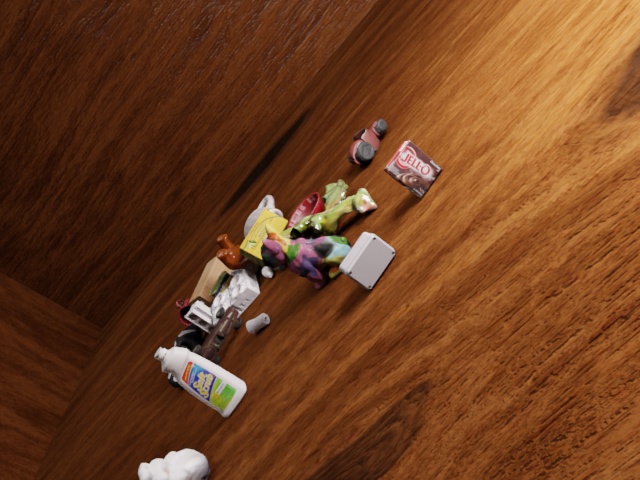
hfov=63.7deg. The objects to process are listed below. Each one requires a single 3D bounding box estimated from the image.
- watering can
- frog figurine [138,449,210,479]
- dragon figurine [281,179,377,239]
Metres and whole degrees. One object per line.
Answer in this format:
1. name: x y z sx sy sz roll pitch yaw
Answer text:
1. watering can: -0.239 -0.009 1.955 0.103 0.350 0.224 24 -8 -23
2. frog figurine: -0.350 0.549 1.228 0.158 0.124 0.137 38 -11 -21
3. dragon figurine: 0.005 -0.077 1.537 0.409 0.247 0.120 -1 -42 51
